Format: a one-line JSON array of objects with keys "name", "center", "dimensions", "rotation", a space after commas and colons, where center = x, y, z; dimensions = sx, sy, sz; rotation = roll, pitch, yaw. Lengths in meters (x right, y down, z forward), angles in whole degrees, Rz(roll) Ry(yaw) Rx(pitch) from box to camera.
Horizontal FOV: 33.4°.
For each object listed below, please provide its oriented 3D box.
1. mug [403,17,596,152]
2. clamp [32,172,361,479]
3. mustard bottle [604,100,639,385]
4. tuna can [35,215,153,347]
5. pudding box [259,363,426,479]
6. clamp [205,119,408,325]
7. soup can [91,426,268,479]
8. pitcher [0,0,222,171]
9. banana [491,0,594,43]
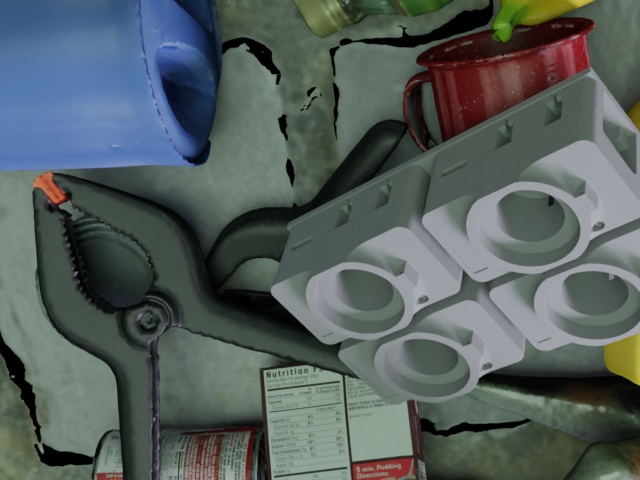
[{"name": "mug", "center": [0.095, -0.067, 0.572], "dimensions": [0.117, 0.093, 0.081], "rotation": [1, 112, 39]}, {"name": "clamp", "center": [-0.098, 0.054, 0.602], "dimensions": [0.164, 0.036, 0.210], "rotation": [-44, 91, 0]}, {"name": "mustard bottle", "center": [0.199, -0.022, 0.572], "dimensions": [0.096, 0.058, 0.192], "rotation": [-8, 104, -19]}, {"name": "tuna can", "center": [-0.125, 0.024, 0.646], "dimensions": [0.086, 0.033, 0.086], "rotation": [2, 104, 7]}, {"name": "pudding box", "center": [0.014, 0.125, 0.627], "dimensions": [0.090, 0.039, 0.113], "rotation": [-9, 70, 11]}, {"name": "clamp", "center": [-0.004, 0.001, 0.621], "dimensions": [0.171, 0.039, 0.120], "rotation": [-12, 102, 10]}, {"name": "soup can", "center": [-0.081, 0.148, 0.654], "dimensions": [0.102, 0.068, 0.068], "rotation": [-3, 104, 9]}, {"name": "pitcher", "center": [-0.183, -0.103, 0.568], "dimensions": [0.243, 0.145, 0.149], "rotation": [-4, 104, 11]}, {"name": "banana", "center": [0.174, -0.148, 0.547], "dimensions": [0.198, 0.069, 0.037], "rotation": [-21, 132, 4]}]
